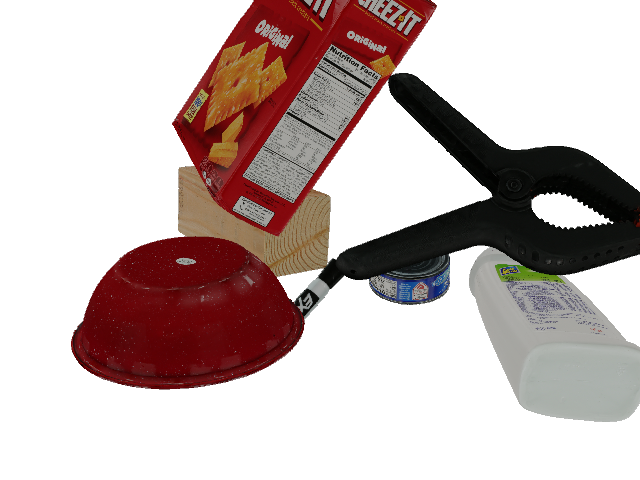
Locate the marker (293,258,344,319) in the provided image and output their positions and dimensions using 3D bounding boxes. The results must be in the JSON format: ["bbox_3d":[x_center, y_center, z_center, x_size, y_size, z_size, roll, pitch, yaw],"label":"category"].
[{"bbox_3d":[-0.018,0.061,0.932,0.020,0.121,0.020,38,-16,13],"label":"marker"}]

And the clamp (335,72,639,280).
[{"bbox_3d":[0.119,-0.020,0.710,0.210,0.164,0.036,19,-26,11],"label":"clamp"}]

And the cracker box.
[{"bbox_3d":[-0.023,-0.135,0.844,0.072,0.214,0.164,26,17,-30],"label":"cracker box"}]

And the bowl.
[{"bbox_3d":[-0.092,0.039,0.733,0.162,0.055,0.162,-2,22,1],"label":"bowl"}]

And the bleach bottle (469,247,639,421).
[{"bbox_3d":[0.189,0.061,0.917,0.102,0.068,0.251,6,21,-5],"label":"bleach bottle"}]

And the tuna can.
[{"bbox_3d":[0.094,0.030,1.125,0.086,0.034,0.086,-1,31,1],"label":"tuna can"}]

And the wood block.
[{"bbox_3d":[-0.085,-0.030,1.294,0.090,0.090,0.206,-10,21,-34],"label":"wood block"}]
